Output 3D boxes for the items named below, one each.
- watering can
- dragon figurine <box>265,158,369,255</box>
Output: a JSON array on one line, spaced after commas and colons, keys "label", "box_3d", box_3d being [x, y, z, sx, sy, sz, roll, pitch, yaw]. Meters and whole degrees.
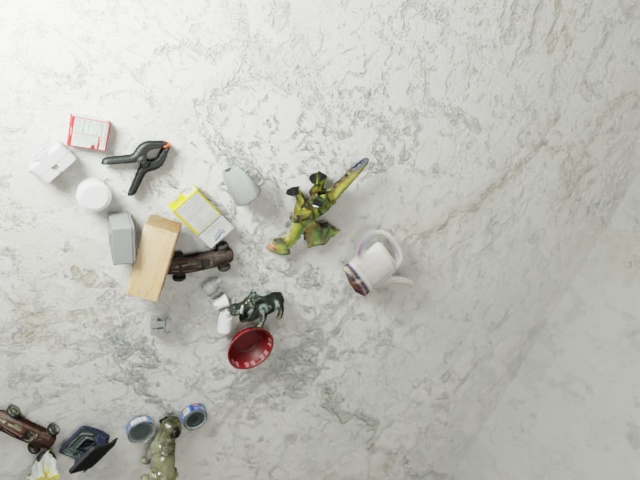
[{"label": "watering can", "box_3d": [0.212, 0.116, 1.837, 0.225, 0.105, 0.341, -39, 126, -7]}, {"label": "dragon figurine", "box_3d": [0.005, -0.083, 1.641, 0.413, 0.124, 0.237, -30, 143, -13]}]
